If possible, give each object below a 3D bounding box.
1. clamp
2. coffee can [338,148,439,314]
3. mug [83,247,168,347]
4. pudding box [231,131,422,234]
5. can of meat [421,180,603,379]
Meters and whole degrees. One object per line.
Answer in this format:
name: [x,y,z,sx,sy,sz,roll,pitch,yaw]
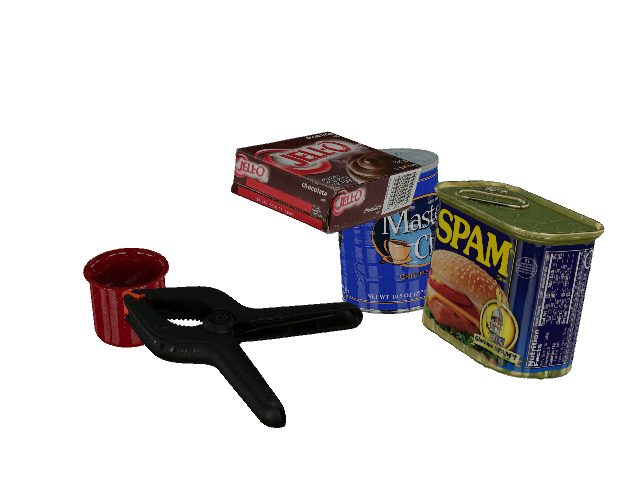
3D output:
clamp: [-0.077,0.078,0.936,0.210,0.036,0.164,19,36,27]
coffee can: [0.067,-0.011,1.045,0.103,0.140,0.103,-4,16,1]
mug: [-0.222,0.061,1.194,0.117,0.081,0.093,24,36,37]
pudding box: [0.005,-0.044,0.768,0.090,0.039,0.113,24,23,31]
can of meat: [0.102,0.020,0.593,0.057,0.084,0.102,-3,20,-28]
